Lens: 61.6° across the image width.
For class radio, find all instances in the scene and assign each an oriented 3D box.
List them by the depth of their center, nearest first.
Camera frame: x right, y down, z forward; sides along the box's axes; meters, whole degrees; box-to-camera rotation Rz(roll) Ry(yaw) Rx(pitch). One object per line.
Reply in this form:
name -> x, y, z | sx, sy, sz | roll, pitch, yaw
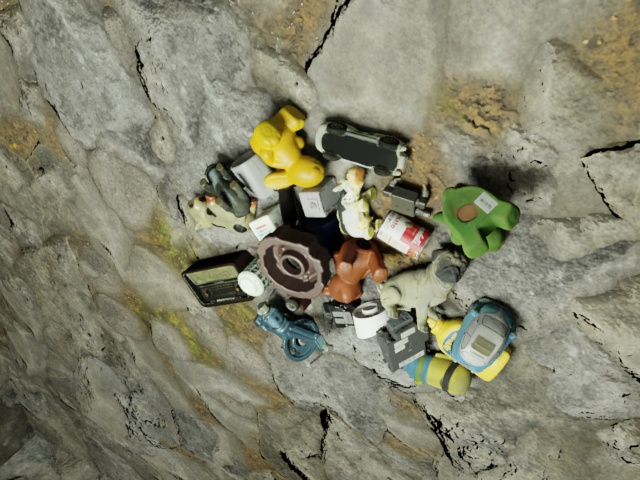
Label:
radio -> -0.274, 0.115, 1.525 | 0.230, 0.073, 0.131 | -11, 114, 38

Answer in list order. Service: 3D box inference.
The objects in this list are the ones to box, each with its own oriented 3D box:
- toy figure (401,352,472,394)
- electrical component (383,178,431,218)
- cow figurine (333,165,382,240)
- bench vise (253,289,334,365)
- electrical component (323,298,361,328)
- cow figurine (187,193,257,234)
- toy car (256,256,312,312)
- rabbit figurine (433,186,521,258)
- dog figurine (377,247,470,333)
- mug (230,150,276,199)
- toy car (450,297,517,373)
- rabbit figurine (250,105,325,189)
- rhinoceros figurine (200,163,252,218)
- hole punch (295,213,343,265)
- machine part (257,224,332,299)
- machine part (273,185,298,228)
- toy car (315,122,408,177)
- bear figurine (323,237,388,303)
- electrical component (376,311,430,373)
toy figure -> 0.277, 0.318, 1.303 | 0.180, 0.089, 0.082 | 12, 133, 23
electrical component -> 0.183, -0.089, 1.114 | 0.102, 0.045, 0.078 | 18, 157, 25
cow figurine -> 0.072, -0.084, 1.174 | 0.098, 0.068, 0.167 | 5, 122, 37
bench vise -> -0.063, 0.245, 1.436 | 0.241, 0.129, 0.223 | 11, 136, 48
electrical component -> 0.053, 0.184, 1.383 | 0.119, 0.048, 0.074 | 1, 120, 30
cow figurine -> -0.257, -0.067, 1.386 | 0.195, 0.085, 0.127 | 17, 123, 20
toy car -> -0.091, 0.095, 1.385 | 0.053, 0.089, 0.202 | -20, 110, 39
rabbit figurine -> 0.291, -0.026, 1.024 | 0.159, 0.121, 0.170 | 38, -179, 35
dog figurine -> 0.222, 0.080, 1.181 | 0.172, 0.121, 0.190 | 22, 116, 14
mug -> -0.154, -0.150, 1.266 | 0.110, 0.081, 0.107 | 5, 133, 58
toy car -> 0.344, 0.208, 1.141 | 0.109, 0.103, 0.161 | 33, 97, 12
rabbit figurine -> -0.070, -0.174, 1.162 | 0.173, 0.122, 0.162 | 42, 137, 0
rhinoceros figurine -> -0.219, -0.127, 1.272 | 0.073, 0.112, 0.191 | -49, 47, 8
hole punch -> -0.003, -0.004, 1.247 | 0.092, 0.116, 0.142 | 12, 127, 16
machine part -> -0.056, 0.050, 1.200 | 0.180, 0.056, 0.179 | 17, 131, 20
machine part -> -0.069, -0.065, 1.269 | 0.039, 0.084, 0.138 | -3, 110, 33
toy car -> 0.084, -0.188, 1.099 | 0.202, 0.056, 0.073 | 20, 123, 19
bear figurine -> 0.072, 0.092, 1.253 | 0.120, 0.132, 0.195 | 13, 126, -10
electrical component -> 0.196, 0.231, 1.263 | 0.058, 0.115, 0.134 | 47, 157, 48
